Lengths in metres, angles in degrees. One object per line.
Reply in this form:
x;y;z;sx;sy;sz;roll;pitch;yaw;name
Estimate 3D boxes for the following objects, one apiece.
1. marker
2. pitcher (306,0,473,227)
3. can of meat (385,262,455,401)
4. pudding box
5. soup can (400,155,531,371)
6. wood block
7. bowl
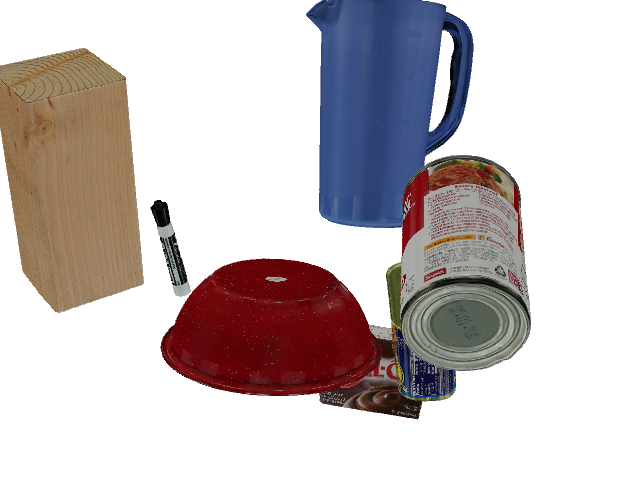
-0.169;0.008;1.203;0.020;0.121;0.020;-8;30;5;marker
0.070;-0.139;1.148;0.149;0.243;0.144;8;10;25;pitcher
0.090;0.080;0.947;0.057;0.084;0.102;-4;33;2;can of meat
0.061;0.140;1.163;0.113;0.090;0.039;9;23;-3;pudding box
0.077;0.011;0.576;0.068;0.068;0.102;0;42;6;soup can
-0.223;-0.053;0.954;0.090;0.206;0.090;-19;36;-29;wood block
-0.034;0.053;0.770;0.162;0.055;0.162;3;18;-1;bowl
